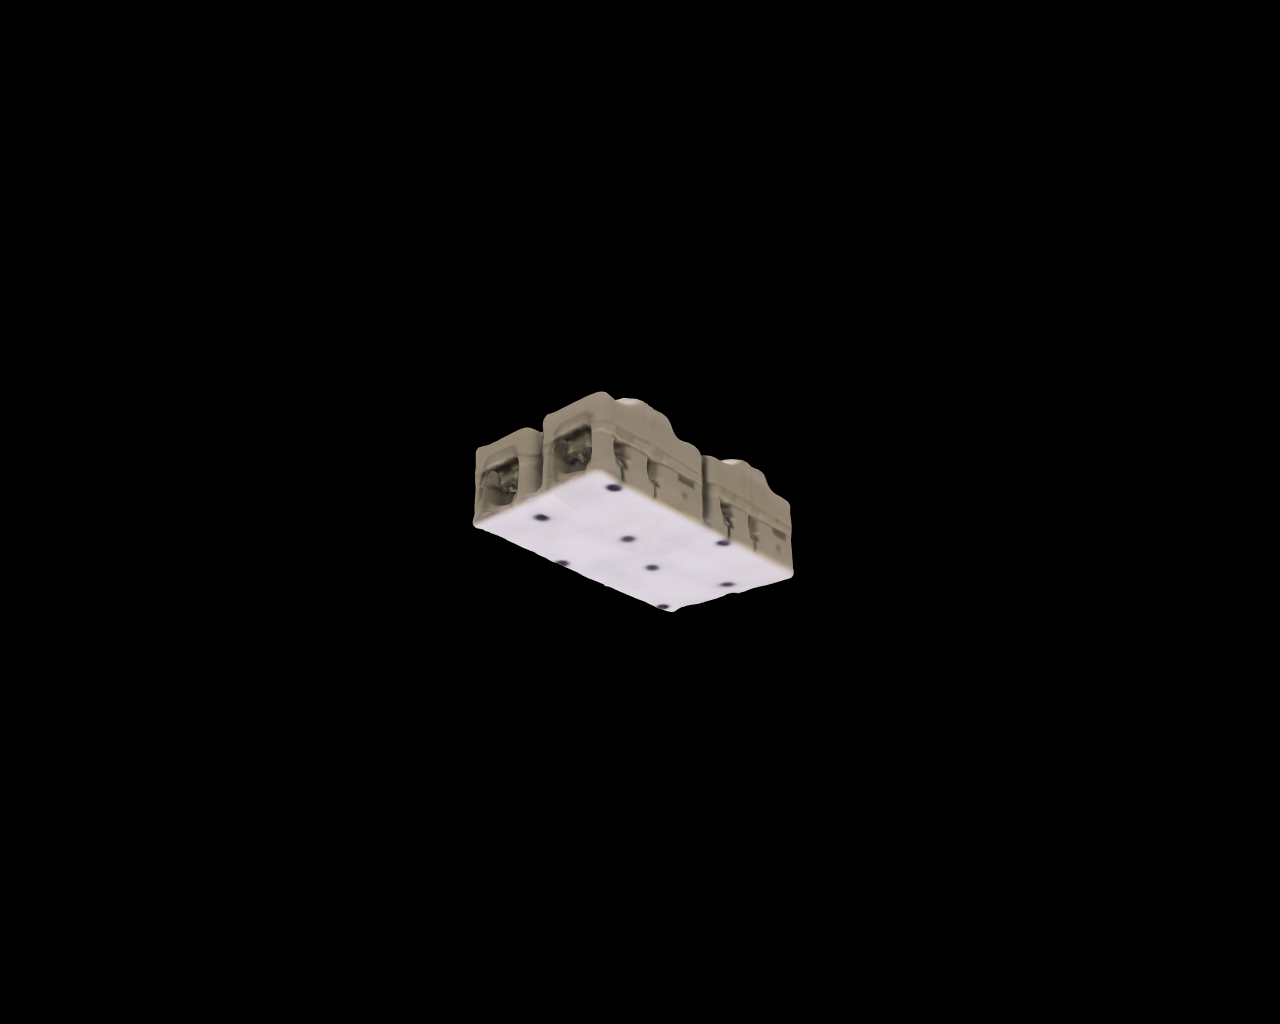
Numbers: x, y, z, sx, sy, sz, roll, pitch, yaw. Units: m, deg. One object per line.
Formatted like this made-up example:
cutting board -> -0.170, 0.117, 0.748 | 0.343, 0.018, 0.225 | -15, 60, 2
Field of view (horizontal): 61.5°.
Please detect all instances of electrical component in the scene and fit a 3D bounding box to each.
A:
electrical component -> 0.001, -0.003, 0.650 | 0.105, 0.060, 0.186 | -21, -33, 36
